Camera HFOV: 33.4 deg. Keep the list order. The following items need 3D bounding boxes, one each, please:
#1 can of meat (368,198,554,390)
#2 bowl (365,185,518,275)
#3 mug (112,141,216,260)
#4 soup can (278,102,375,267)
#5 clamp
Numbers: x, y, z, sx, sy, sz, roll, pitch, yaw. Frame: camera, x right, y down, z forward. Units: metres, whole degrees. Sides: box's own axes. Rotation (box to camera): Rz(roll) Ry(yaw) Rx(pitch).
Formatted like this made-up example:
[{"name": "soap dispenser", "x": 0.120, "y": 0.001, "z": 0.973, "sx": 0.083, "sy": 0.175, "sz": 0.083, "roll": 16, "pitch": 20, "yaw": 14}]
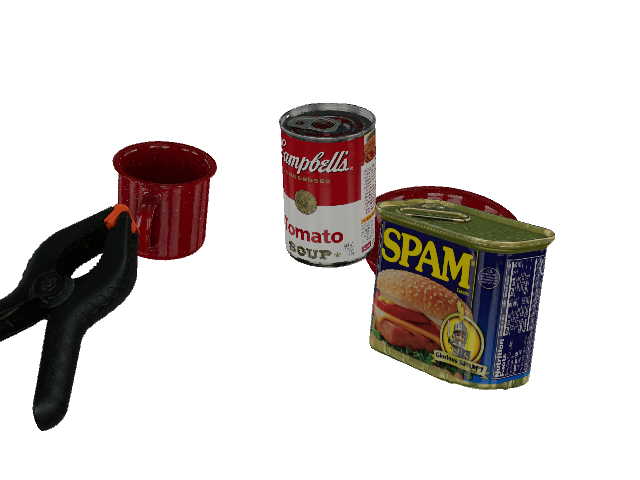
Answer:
[{"name": "can of meat", "x": 0.074, "y": 0.028, "z": 0.591, "sx": 0.057, "sy": 0.084, "sz": 0.102, "roll": -7, "pitch": 17, "yaw": -39}, {"name": "bowl", "x": 0.109, "y": 0.013, "z": 1.005, "sx": 0.162, "sy": 0.055, "sz": 0.162, "roll": 1, "pitch": 35, "yaw": -1}, {"name": "mug", "x": -0.145, "y": -0.029, "z": 0.966, "sx": 0.093, "sy": 0.081, "sz": 0.117, "roll": 8, "pitch": 29, "yaw": 1}, {"name": "soup can", "x": 0.006, "y": -0.040, "z": 0.770, "sx": 0.068, "sy": 0.102, "sz": 0.068, "roll": -1, "pitch": 28, "yaw": 0}, {"name": "clamp", "x": -0.189, "y": 0.042, "z": 0.722, "sx": 0.120, "sy": 0.171, "sz": 0.039, "roll": 15, "pitch": -38, "yaw": 16}]
